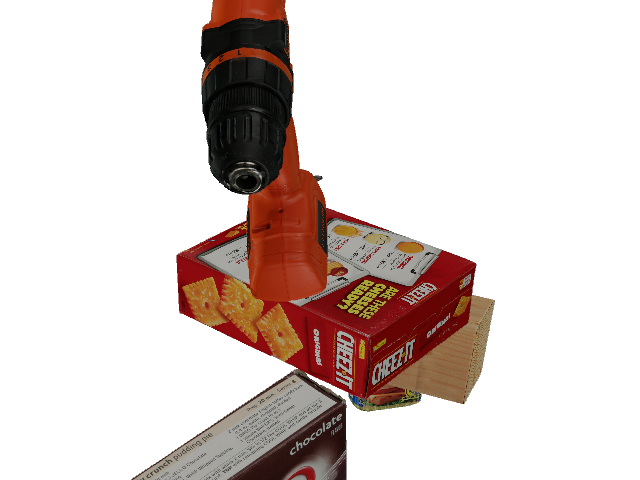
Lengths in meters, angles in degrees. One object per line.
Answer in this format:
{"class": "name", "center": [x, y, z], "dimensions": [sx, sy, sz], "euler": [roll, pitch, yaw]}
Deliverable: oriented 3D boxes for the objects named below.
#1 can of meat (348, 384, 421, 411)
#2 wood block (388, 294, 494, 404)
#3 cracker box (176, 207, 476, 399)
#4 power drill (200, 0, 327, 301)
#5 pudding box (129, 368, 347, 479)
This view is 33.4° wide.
{"class": "can of meat", "center": [0.088, 0.172, 1.404], "dimensions": [0.102, 0.084, 0.057], "euler": [-4, 25, -20]}
{"class": "wood block", "center": [0.070, 0.094, 1.142], "dimensions": [0.206, 0.091, 0.090], "euler": [13, 21, 17]}
{"class": "cracker box", "center": [0.004, 0.044, 0.950], "dimensions": [0.214, 0.072, 0.163], "euler": [22, 34, 33]}
{"class": "power drill", "center": [-0.032, -0.049, 0.662], "dimensions": [0.057, 0.184, 0.187], "euler": [-4, -44, 4]}
{"class": "pudding box", "center": [-0.038, 0.125, 0.493], "dimensions": [0.039, 0.090, 0.113], "euler": [30, 47, 34]}
